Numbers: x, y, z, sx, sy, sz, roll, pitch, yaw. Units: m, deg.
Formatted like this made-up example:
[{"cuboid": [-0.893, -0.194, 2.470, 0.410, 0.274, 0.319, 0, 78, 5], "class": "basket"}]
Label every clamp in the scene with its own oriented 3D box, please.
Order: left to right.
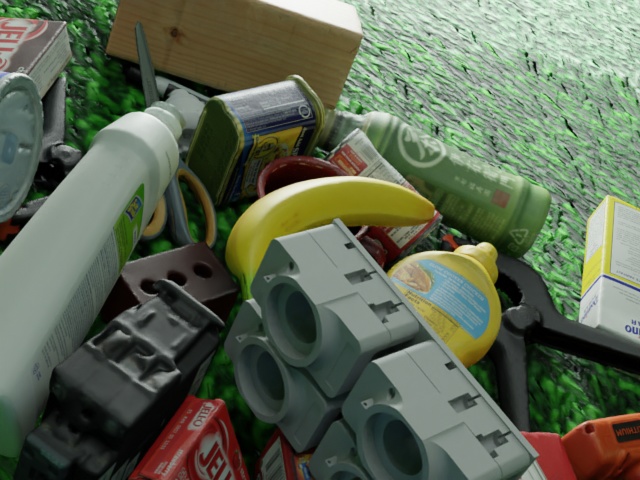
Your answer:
[{"cuboid": [-0.186, -0.053, 0.818, 0.120, 0.039, 0.171, 21, 46, 0], "class": "clamp"}, {"cuboid": [0.172, 0.072, 0.864, 0.164, 0.036, 0.210, -19, 55, -20], "class": "clamp"}]

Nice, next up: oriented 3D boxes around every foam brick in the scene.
[{"cuboid": [-0.107, 0.043, 0.754, 0.078, 0.051, 0.053, -18, 59, -38], "class": "foam brick"}]

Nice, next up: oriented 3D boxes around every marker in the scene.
[{"cuboid": [-0.117, -0.124, 0.935, 0.121, 0.020, 0.020, 26, 42, -2], "class": "marker"}]

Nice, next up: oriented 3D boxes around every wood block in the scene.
[{"cuboid": [-0.076, -0.188, 0.952, 0.206, 0.091, 0.090, 16, 27, -13], "class": "wood block"}]

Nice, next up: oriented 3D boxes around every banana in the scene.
[{"cuboid": [0.000, -0.011, 0.753, 0.197, 0.037, 0.069, -26, 82, -39], "class": "banana"}]

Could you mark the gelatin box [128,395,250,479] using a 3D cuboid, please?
[{"cuboid": [-0.074, 0.150, 0.641, 0.030, 0.089, 0.073, 4, 35, 26], "class": "gelatin box"}]

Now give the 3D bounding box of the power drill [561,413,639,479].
[{"cuboid": [0.235, 0.214, 0.738, 0.184, 0.057, 0.188, 5, 46, -48], "class": "power drill"}]

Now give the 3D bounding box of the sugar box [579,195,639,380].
[{"cuboid": [0.284, 0.045, 0.958, 0.093, 0.048, 0.176, 24, 46, -3], "class": "sugar box"}]

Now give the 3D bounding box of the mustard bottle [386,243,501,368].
[{"cuboid": [0.081, 0.062, 0.805, 0.096, 0.058, 0.191, 34, 52, 16], "class": "mustard bottle"}]

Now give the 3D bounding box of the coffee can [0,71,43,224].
[{"cuboid": [-0.273, -0.074, 0.720, 0.140, 0.103, 0.102, 12, 42, 6], "class": "coffee can"}]

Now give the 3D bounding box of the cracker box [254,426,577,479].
[{"cuboid": [0.074, 0.206, 0.676, 0.213, 0.072, 0.164, 7, 47, -23], "class": "cracker box"}]

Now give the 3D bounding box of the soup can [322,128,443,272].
[{"cuboid": [0.042, -0.033, 0.874, 0.102, 0.069, 0.068, 47, 44, -1], "class": "soup can"}]

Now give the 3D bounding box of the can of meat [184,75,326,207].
[{"cuboid": [-0.055, -0.078, 0.862, 0.083, 0.102, 0.057, -19, 60, -36], "class": "can of meat"}]

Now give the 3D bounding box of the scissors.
[{"cuboid": [-0.139, -0.079, 0.828, 0.096, 0.016, 0.202, -16, 79, -45], "class": "scissors"}]

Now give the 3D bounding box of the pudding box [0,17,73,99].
[{"cuboid": [-0.257, -0.134, 0.837, 0.090, 0.039, 0.113, 5, 43, 11], "class": "pudding box"}]

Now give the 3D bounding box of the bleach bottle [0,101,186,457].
[{"cuboid": [-0.156, 0.008, 0.687, 0.068, 0.103, 0.250, 24, 55, 5], "class": "bleach bottle"}]

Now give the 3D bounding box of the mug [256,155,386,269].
[{"cuboid": [-0.005, 0.001, 0.824, 0.117, 0.082, 0.093, 27, 43, 0], "class": "mug"}]
